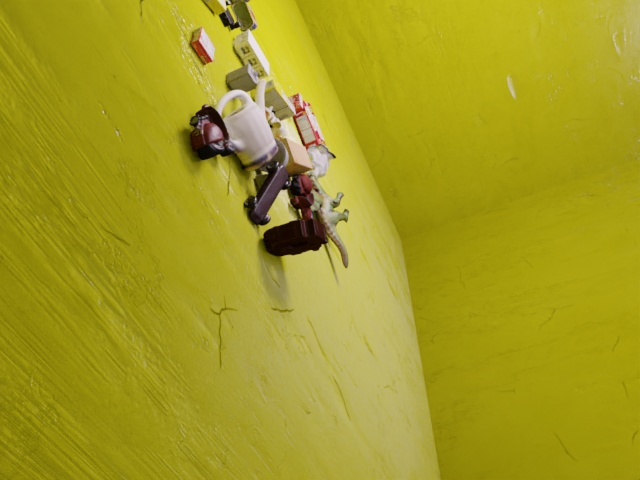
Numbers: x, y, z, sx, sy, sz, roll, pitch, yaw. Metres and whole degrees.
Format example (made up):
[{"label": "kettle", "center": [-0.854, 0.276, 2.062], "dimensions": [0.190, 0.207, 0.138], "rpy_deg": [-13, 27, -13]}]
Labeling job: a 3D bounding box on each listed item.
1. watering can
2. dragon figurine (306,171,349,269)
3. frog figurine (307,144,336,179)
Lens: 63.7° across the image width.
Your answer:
[{"label": "watering can", "center": [-0.189, -0.332, 1.476], "dimensions": [0.221, 0.103, 0.355], "rpy_deg": [63, 31, -21]}, {"label": "dragon figurine", "center": [0.006, -0.100, 1.987], "dimensions": [0.241, 0.121, 0.419], "rpy_deg": [23, 44, -47]}, {"label": "frog figurine", "center": [-0.017, -0.315, 2.172], "dimensions": [0.161, 0.123, 0.135], "rpy_deg": [-65, 157, -16]}]
